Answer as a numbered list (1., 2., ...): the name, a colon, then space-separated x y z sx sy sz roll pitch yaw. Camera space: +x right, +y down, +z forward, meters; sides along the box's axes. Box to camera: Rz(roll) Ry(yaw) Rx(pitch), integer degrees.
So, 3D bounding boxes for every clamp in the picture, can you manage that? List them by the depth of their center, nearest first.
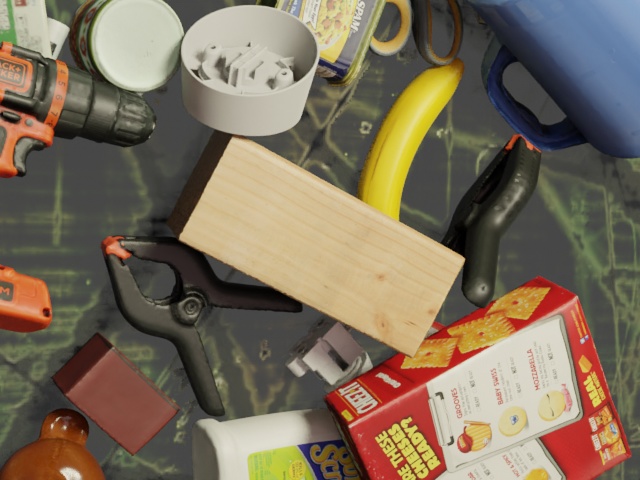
1. clamp: -0.096 0.046 0.850 0.120 0.039 0.171 -47 114 -16
2. clamp: 0.136 -0.008 0.900 0.036 0.165 0.210 39 71 -12

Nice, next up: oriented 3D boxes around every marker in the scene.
1. marker: -0.215 -0.103 0.777 0.020 0.020 0.121 25 87 -27

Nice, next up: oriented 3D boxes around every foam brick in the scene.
1. foam brick: -0.158 0.118 0.824 0.051 0.053 0.078 -47 113 -12

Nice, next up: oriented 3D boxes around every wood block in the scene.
1. wood block: -0.005 0.000 0.833 0.206 0.091 0.090 28 91 -16

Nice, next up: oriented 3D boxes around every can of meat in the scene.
1. can of meat: -0.001 -0.185 0.846 0.083 0.058 0.102 22 88 -25

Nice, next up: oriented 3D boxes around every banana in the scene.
1. banana: 0.070 -0.069 0.914 0.069 0.037 0.198 14 94 -45

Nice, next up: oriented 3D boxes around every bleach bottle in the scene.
1. bleach bottle: 0.019 0.182 0.915 0.250 0.068 0.102 -8 104 -27

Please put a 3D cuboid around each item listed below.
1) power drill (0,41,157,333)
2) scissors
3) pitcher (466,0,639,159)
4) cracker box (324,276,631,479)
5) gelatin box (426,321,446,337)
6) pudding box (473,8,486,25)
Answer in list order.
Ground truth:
1. power drill: -0.204 -0.037 0.708 0.184 0.057 0.187 14 69 -28
2. scissors: 0.066 -0.241 0.891 0.096 0.016 0.202 -16 95 -10
3. pitcher: 0.212 -0.172 0.886 0.242 0.145 0.149 32 80 -40
4. cracker box: 0.132 0.152 0.878 0.213 0.072 0.164 -27 111 -10
5. gelatin box: 0.114 0.110 0.941 0.030 0.073 0.089 -43 115 -11
6. pudding box: 0.163 -0.253 0.916 0.090 0.039 0.113 -35 120 -17
